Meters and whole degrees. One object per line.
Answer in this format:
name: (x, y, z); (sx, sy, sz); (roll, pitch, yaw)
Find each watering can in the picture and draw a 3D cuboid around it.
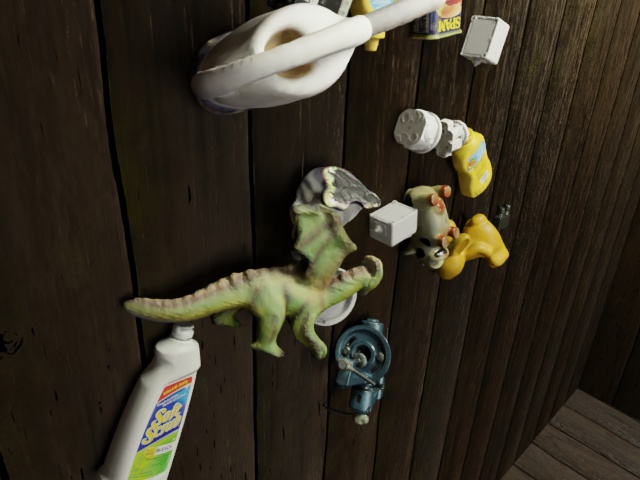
watering can: (-0.016, -0.235, 0.633); (0.352, 0.225, 0.102); (-33, 114, -32)

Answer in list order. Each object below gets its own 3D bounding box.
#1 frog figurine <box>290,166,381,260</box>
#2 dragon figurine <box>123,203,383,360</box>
frog figurine: (0.003, -0.044, 0.868); (0.139, 0.123, 0.156); (-25, 164, -47)
dragon figurine: (-0.056, 0.049, 0.782); (0.408, 0.124, 0.241); (18, 102, -39)
